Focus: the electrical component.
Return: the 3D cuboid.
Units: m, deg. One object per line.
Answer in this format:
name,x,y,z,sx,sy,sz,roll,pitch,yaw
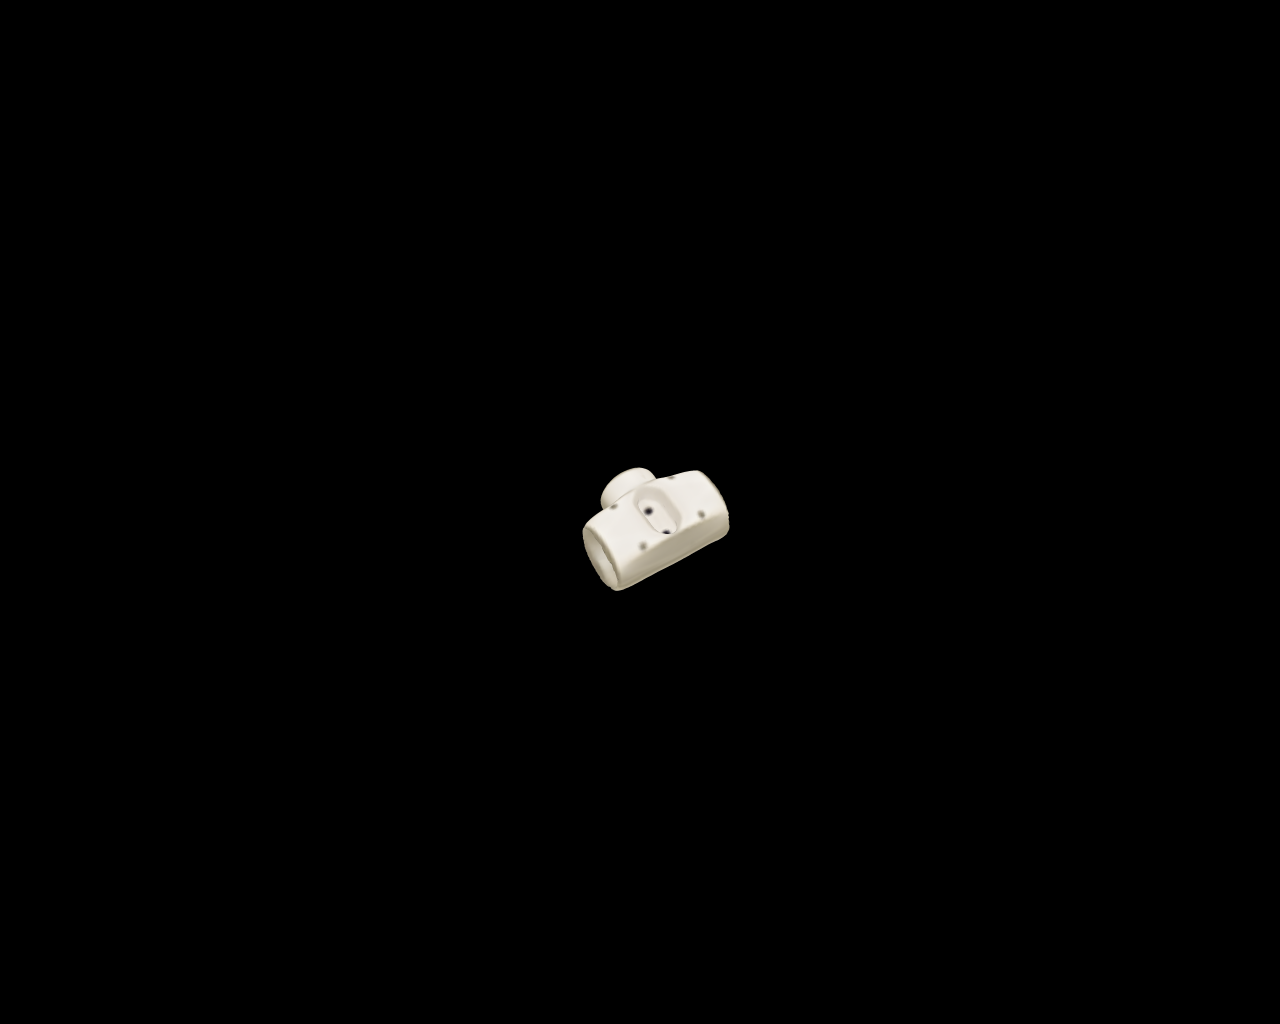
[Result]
electrical component,0.001,-0.003,0.650,0.077,0.079,0.043,-26,-30,-16
